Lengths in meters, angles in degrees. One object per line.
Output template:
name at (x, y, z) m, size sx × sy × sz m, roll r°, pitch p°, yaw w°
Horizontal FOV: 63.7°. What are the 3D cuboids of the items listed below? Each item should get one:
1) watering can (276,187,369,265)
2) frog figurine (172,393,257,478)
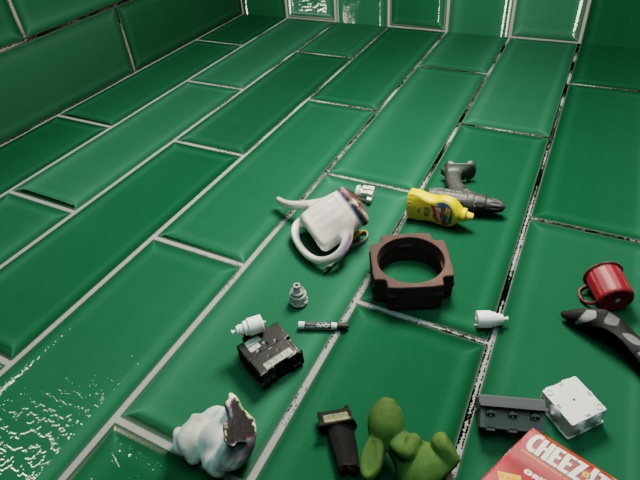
watering can at (0.005, -0.075, 1.483) m, size 0.224 × 0.102 × 0.355 m, roll -34°, pitch 46°, yaw 0°
frog figurine at (-0.206, 0.388, 0.990) m, size 0.158 × 0.121 × 0.140 m, roll -36°, pitch 46°, yaw 18°
